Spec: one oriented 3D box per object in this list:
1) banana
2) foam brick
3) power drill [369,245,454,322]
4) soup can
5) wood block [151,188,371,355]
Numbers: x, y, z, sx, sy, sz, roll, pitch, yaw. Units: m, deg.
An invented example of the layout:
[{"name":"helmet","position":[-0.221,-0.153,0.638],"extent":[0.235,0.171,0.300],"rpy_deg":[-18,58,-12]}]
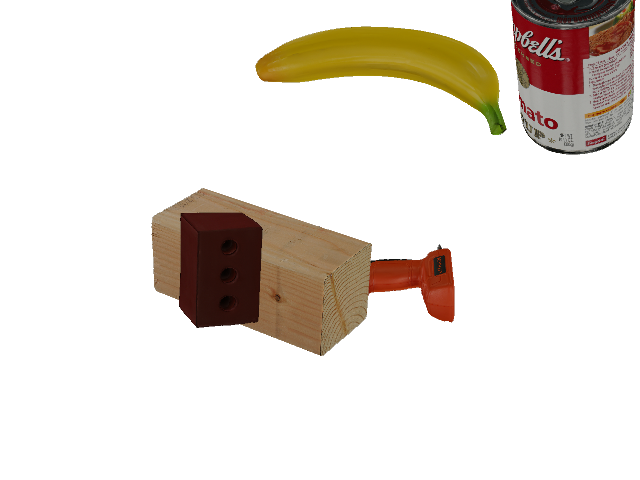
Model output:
[{"name":"banana","position":[0.051,-0.132,0.802],"extent":[0.198,0.069,0.037],"rpy_deg":[14,-38,17]},{"name":"foam brick","position":[-0.078,0.021,0.823],"extent":[0.052,0.078,0.051],"rpy_deg":[-4,15,-22]},{"name":"power drill","position":[0.061,0.058,1.239],"extent":[0.187,0.057,0.184],"rpy_deg":[1,28,5]},{"name":"soup can","position":[0.146,-0.108,0.615],"extent":[0.068,0.068,0.102],"rpy_deg":[0,-39,15]},{"name":"wood block","position":[-0.062,0.028,1.075],"extent":[0.206,0.091,0.090],"rpy_deg":[19,33,27]}]
